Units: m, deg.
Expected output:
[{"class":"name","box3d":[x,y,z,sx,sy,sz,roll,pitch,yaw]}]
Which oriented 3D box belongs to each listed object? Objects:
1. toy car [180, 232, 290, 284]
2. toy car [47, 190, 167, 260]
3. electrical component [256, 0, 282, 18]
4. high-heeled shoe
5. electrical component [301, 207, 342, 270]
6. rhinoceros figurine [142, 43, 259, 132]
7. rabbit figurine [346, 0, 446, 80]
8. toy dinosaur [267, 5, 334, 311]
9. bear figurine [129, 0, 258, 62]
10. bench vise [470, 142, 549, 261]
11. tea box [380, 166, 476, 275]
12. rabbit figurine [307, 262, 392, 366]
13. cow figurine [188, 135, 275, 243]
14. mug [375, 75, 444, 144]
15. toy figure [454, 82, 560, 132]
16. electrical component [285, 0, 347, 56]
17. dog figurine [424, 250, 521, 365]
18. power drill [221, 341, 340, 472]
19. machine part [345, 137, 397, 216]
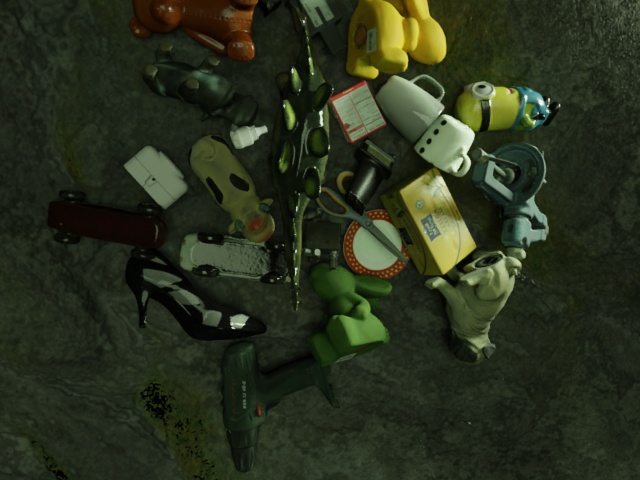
[{"class":"toy car","box3d":[-0.136,0.031,0.919,0.202,0.056,0.073,8,90,-17]},{"class":"toy car","box3d":[-0.343,-0.026,0.870,0.202,0.053,0.089,10,100,9]},{"class":"electrical component","box3d":[-0.094,-0.454,0.875,0.134,0.058,0.115,44,86,-12]},{"class":"high-heeled shoe","box3d":[-0.209,0.091,0.926,0.248,0.086,0.145,11,63,-28]},{"class":"electrical component","box3d":[-0.001,-0.004,0.929,0.078,0.045,0.102,8,67,5]},{"class":"rhinoceros figurine","box3d":[-0.192,-0.236,0.859,0.190,0.112,0.073,21,64,1]},{"class":"rabbit figurine","box3d":[0.137,-0.348,0.913,0.173,0.122,0.162,-1,86,-25]},{"class":"toy dinosaur","box3d":[-0.034,-0.133,0.849,0.105,0.198,0.470,-1,94,-3]},{"class":"bear figurine","box3d":[-0.200,-0.354,0.833,0.196,0.132,0.120,4,115,-17]},{"class":"bench vise","box3d":[0.321,-0.082,0.935,0.240,0.129,0.223,23,84,-45]},{"class":"tea box","box3d":[0.192,-0.032,0.954,0.098,0.068,0.169,-36,103,-25]},{"class":"rabbit figurine","box3d":[0.049,0.108,0.928,0.159,0.121,0.170,-12,66,-24]},{"class":"cow figurine","box3d":[-0.139,-0.082,0.873,0.085,0.127,0.194,-34,98,-1]},{"class":"mug","box3d":[0.157,-0.241,0.932,0.107,0.081,0.109,38,93,-3]},{"class":"toy figure","box3d":[0.331,-0.232,0.962,0.180,0.082,0.089,6,94,-13]},{"class":"electrical component","box3d":[0.001,-0.368,0.905,0.075,0.048,0.119,-35,101,-3]},{"class":"dog figurine","box3d":[0.295,0.127,0.957,0.121,0.172,0.190,-35,104,-41]},{"class":"power drill","box3d":[-0.072,0.284,0.957,0.207,0.086,0.231,-12,96,-1]},{"class":"machine part","box3d":[0.083,-0.111,0.936,0.084,0.039,0.139,34,62,-18]}]
